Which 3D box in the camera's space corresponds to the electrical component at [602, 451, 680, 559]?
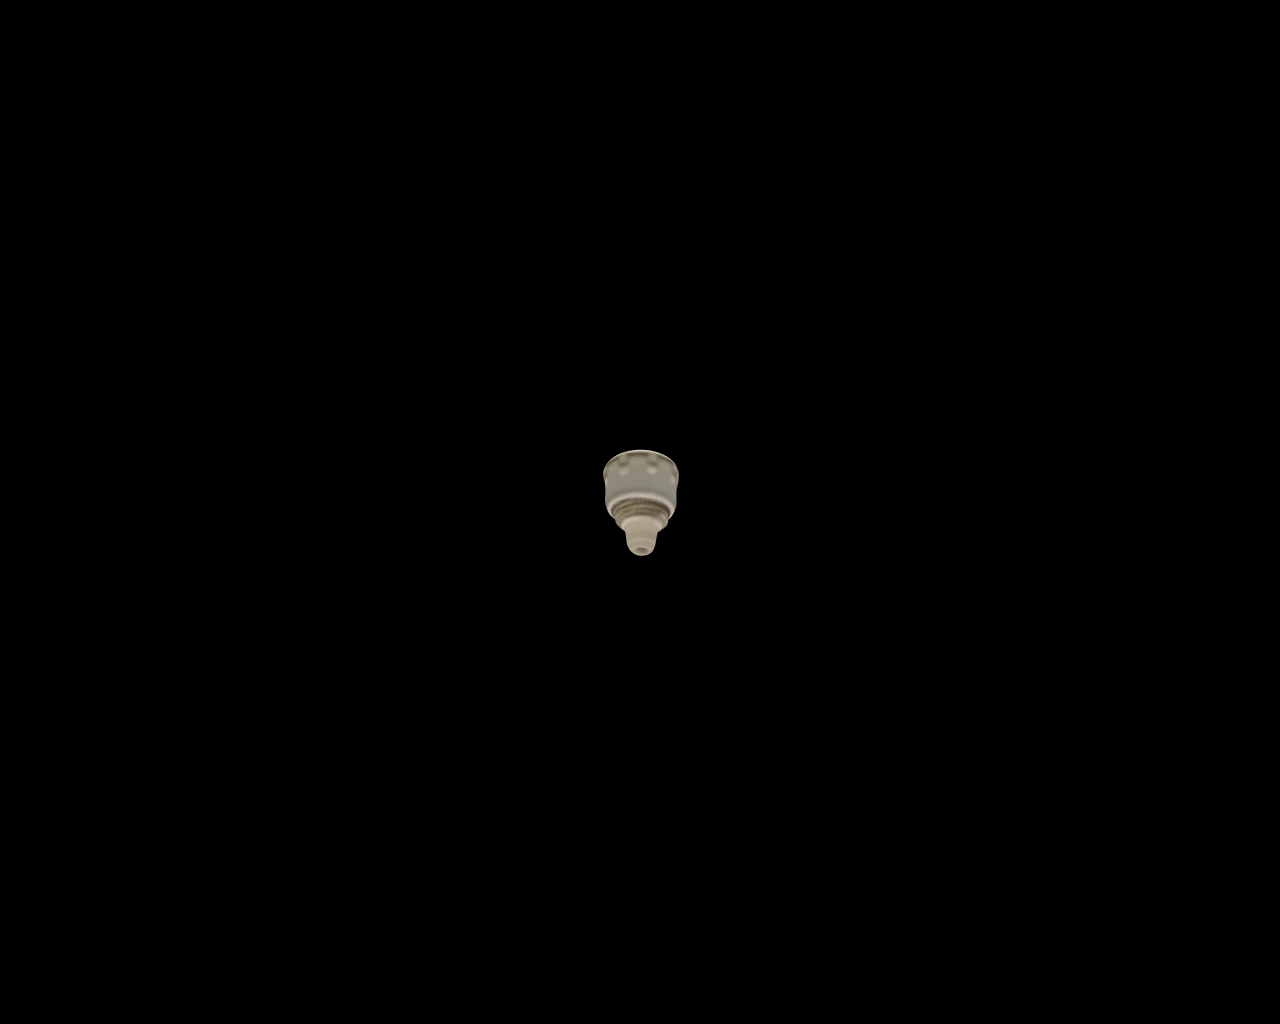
[{"bbox_3d":[0.001,-0.003,0.650,0.048,0.062,0.048,0,-30,0],"label":"electrical component"}]
